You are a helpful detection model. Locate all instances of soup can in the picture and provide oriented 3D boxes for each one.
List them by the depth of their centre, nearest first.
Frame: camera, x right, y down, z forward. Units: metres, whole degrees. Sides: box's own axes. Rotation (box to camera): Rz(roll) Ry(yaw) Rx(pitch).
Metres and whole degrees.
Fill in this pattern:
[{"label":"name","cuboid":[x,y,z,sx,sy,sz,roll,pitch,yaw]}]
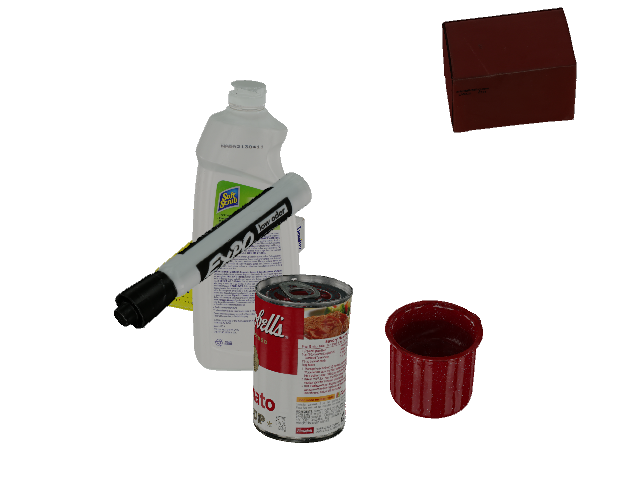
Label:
[{"label":"soup can","cuboid":[-0.013,0.081,0.748,0.068,0.102,0.068,2,15,-1]}]

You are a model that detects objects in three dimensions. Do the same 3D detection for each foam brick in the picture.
[{"label":"foam brick","cuboid":[0.118,-0.107,0.674,0.078,0.051,0.053,-5,-35,5]}]

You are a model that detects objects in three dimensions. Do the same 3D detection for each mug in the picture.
[{"label":"mug","cuboid":[0.117,0.113,1.044,0.093,0.081,0.117,26,42,35]}]

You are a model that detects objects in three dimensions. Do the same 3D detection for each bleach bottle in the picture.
[{"label":"bleach bottle","cuboid":[-0.059,-0.012,0.925,0.102,0.251,0.068,-1,21,-14]}]

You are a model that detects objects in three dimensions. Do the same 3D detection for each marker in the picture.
[{"label":"marker","cuboid":[-0.050,0.004,0.507,0.020,0.020,0.120,0,30,49]}]

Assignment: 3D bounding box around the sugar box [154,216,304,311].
[{"label":"sugar box","cuboid":[-0.092,0.018,1.135,0.093,0.048,0.176,10,30,19]}]
